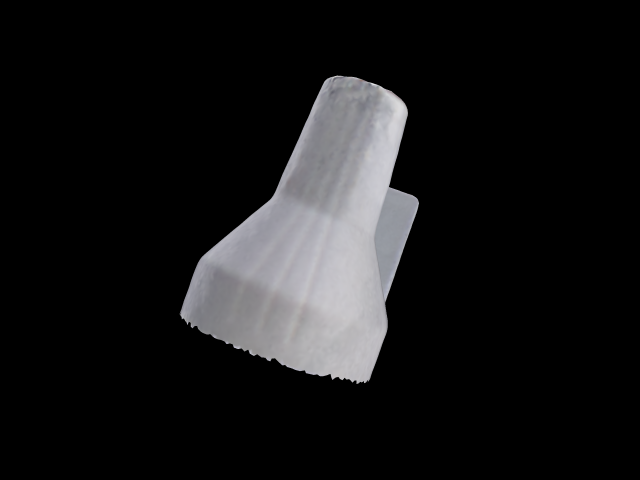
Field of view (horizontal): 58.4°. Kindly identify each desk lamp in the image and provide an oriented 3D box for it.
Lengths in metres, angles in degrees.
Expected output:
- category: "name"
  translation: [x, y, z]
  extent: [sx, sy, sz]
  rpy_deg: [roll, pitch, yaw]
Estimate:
- category: "desk lamp"
  translation: [0.004, 0.001, 0.400]
  extent: [0.118, 0.213, 0.203]
  rpy_deg: [19, 70, 7]
